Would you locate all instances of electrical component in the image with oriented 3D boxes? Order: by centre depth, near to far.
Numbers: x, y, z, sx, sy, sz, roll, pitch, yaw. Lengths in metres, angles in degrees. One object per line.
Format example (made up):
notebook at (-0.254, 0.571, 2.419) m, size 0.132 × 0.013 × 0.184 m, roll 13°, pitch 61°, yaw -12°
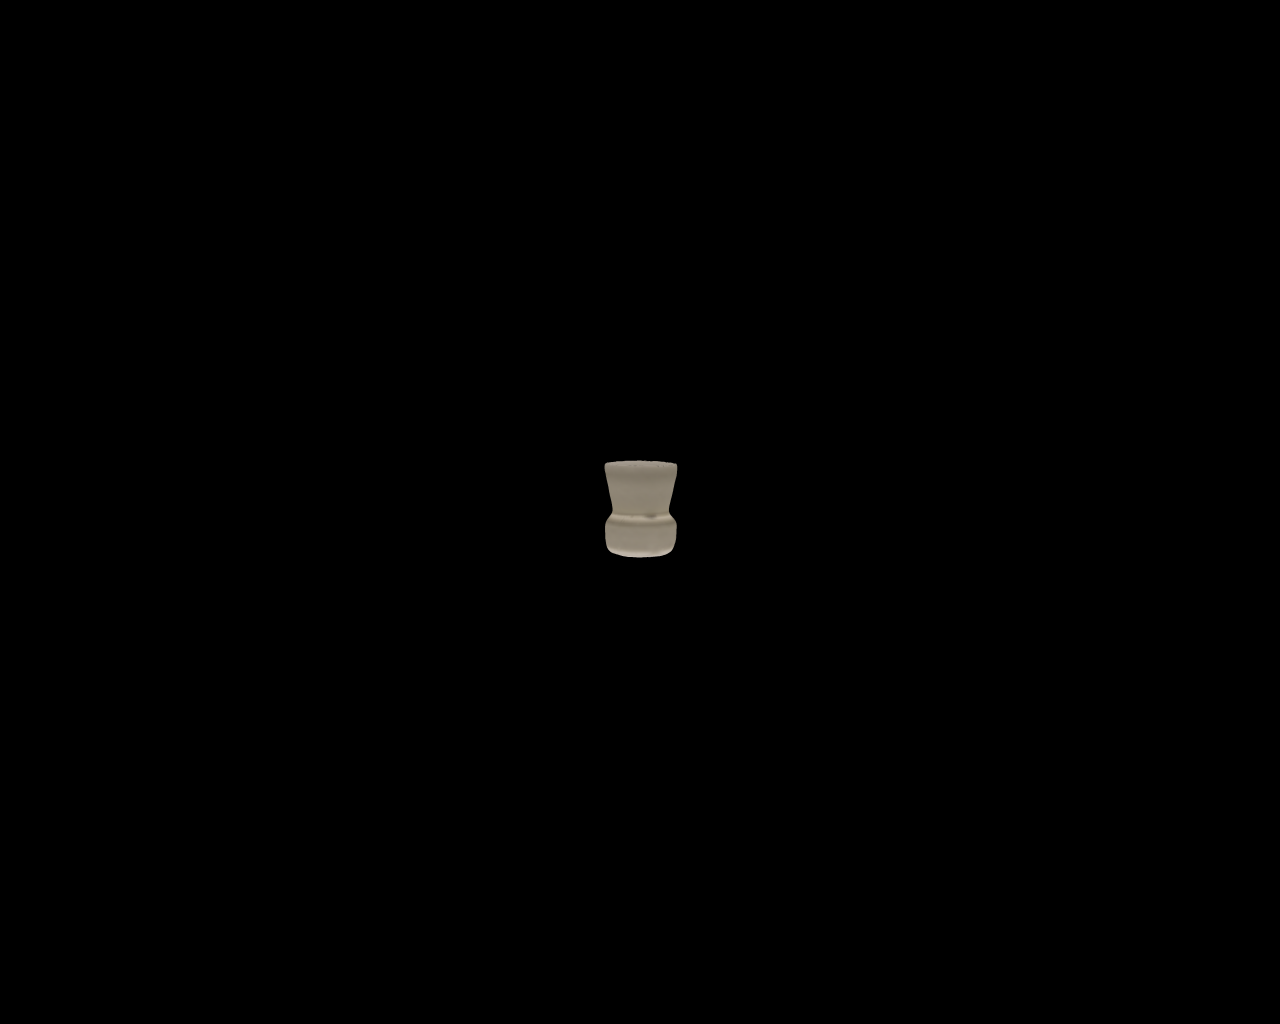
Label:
electrical component at (0.001, -0.003, 0.650) m, size 0.045 × 0.055 × 0.045 m, roll 0°, pitch 7°, yaw 0°
